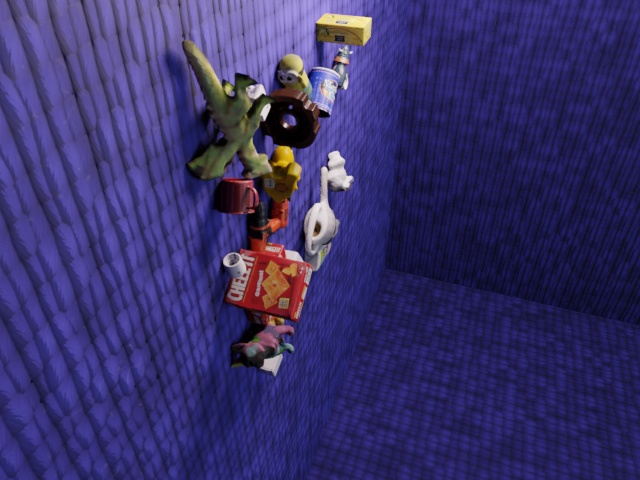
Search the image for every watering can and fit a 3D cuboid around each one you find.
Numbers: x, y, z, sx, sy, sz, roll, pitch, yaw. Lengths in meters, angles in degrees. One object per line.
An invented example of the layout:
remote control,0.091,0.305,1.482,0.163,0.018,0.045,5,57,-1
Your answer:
watering can,0.006,-0.102,2.033,0.104,0.348,0.223,12,-2,14

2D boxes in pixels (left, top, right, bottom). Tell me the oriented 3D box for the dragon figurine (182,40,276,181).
dragon figurine,-0.220,-0.246,1.162,0.123,0.244,0.407,18,-4,30

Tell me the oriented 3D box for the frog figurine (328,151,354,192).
frog figurine,0.064,-0.286,2.174,0.121,0.157,0.140,-17,27,43
